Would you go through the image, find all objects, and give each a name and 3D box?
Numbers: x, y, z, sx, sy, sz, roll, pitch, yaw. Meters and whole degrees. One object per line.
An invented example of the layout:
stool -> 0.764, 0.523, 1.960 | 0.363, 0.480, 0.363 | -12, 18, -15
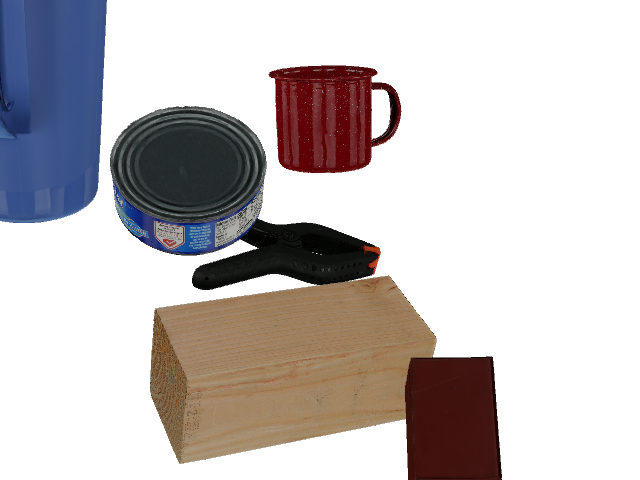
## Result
clamp -> -0.041, 0.014, 1.094 | 0.210, 0.036, 0.164 | 11, 30, -8
tuna can -> -0.074, -0.034, 0.599 | 0.086, 0.086, 0.034 | 0, -38, -6
pitcher -> -0.221, -0.135, 0.779 | 0.145, 0.243, 0.148 | 27, 34, 36
foam brick -> 0.079, 0.115, 0.644 | 0.051, 0.078, 0.053 | 0, -29, 1
mug -> 0.014, -0.106, 0.922 | 0.117, 0.081, 0.093 | -7, 17, -20
wood block -> -0.025, 0.101, 0.859 | 0.205, 0.090, 0.091 | -7, 36, -23
